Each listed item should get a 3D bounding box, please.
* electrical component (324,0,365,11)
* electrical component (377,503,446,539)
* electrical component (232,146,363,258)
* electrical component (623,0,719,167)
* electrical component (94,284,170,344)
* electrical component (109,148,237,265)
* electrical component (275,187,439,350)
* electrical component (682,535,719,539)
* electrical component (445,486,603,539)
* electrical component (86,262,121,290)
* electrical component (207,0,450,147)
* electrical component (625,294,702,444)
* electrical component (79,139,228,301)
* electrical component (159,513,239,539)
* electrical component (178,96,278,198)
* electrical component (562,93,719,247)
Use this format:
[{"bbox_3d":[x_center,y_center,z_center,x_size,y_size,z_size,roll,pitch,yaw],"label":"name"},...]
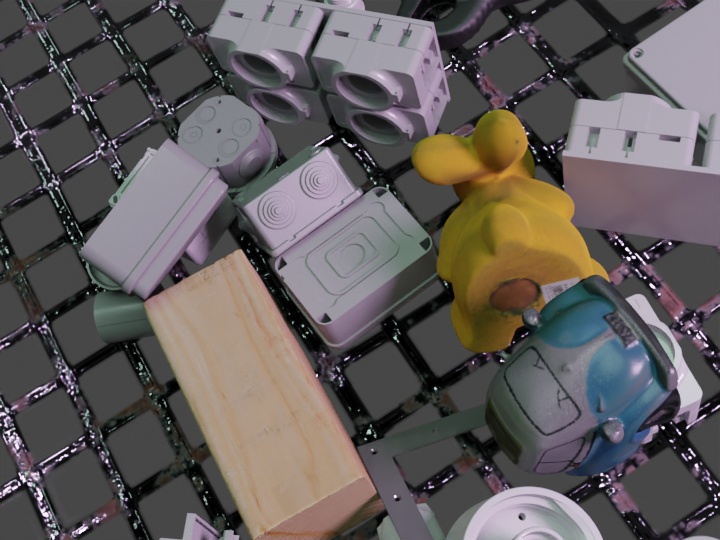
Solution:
[{"bbox_3d":[-0.017,-0.249,0.981,0.035,0.061,0.035,-5,63,10],"label":"electrical component"},{"bbox_3d":[0.042,0.199,0.755,0.043,0.043,0.062,-27,62,-1],"label":"electrical component"},{"bbox_3d":[-0.054,-0.059,0.875,0.100,0.100,0.048,-36,103,-6],"label":"electrical component"},{"bbox_3d":[0.288,-0.155,0.868,0.109,0.056,0.108,-34,62,-5],"label":"electrical component"},{"bbox_3d":[-0.173,0.033,0.886,0.081,0.043,0.043,-10,62,8],"label":"electrical component"},{"bbox_3d":[-0.162,-0.055,0.918,0.096,0.061,0.061,26,74,25],"label":"electrical component"},{"bbox_3d":[0.000,0.000,0.855,0.113,0.057,0.078,-36,62,-6],"label":"electrical component"},{"bbox_3d":[0.225,0.207,0.706,0.055,0.047,0.055,-5,63,10],"label":"electrical component"},{"bbox_3d":[0.112,0.196,0.712,0.108,0.060,0.108,3,64,-7],"label":"electrical component"},{"bbox_3d":[-0.201,-0.009,0.898,0.043,0.081,0.043,-1,95,-6],"label":"electrical component"},{"bbox_3d":[-0.027,-0.169,0.919,0.186,0.105,0.060,14,68,19],"label":"electrical component"},{"bbox_3d":[0.202,0.070,0.775,0.050,0.055,0.089,-25,61,0],"label":"electrical component"},{"bbox_3d":[-0.156,-0.036,0.823,0.057,0.078,0.113,37,81,-5],"label":"electrical component"},{"bbox_3d":[-0.091,0.219,0.730,0.063,0.121,0.078,2,64,11],"label":"electrical component"},{"bbox_3d":[-0.116,-0.108,0.939,0.080,0.051,0.080,-5,63,10],"label":"electrical component"},{"bbox_3d":[0.252,-0.072,0.807,0.186,0.105,0.060,9,66,17],"label":"electrical component"}]
